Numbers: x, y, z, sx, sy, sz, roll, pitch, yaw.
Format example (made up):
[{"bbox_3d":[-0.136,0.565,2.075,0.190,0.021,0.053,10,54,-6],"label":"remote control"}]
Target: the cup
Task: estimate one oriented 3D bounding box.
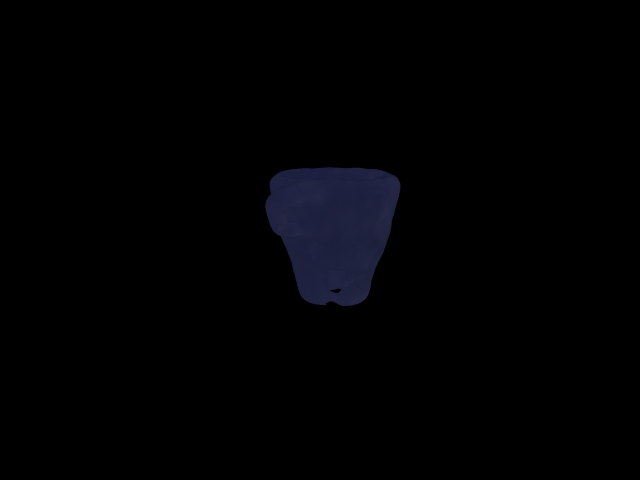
[{"bbox_3d":[0.004,0.001,0.400,0.091,0.095,0.118,8,16,31],"label":"cup"}]
